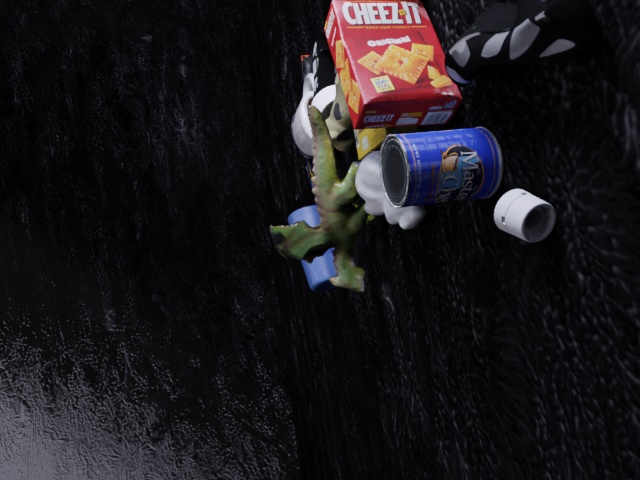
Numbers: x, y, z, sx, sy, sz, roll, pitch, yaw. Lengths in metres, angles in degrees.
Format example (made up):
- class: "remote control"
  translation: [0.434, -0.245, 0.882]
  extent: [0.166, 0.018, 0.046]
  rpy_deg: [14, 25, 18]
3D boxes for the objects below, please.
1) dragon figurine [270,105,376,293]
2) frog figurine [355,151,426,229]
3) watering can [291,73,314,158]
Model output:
- class: "dragon figurine"
  translation: [0.003, -0.056, 1.104]
  extent: [0.405, 0.244, 0.123]
  rpy_deg: [55, 168, -22]
- class: "frog figurine"
  translation: [0.129, -0.085, 0.952]
  extent: [0.135, 0.122, 0.163]
  rpy_deg: [-48, 36, 47]
- class: "watering can"
  translation: [-0.011, -0.289, 1.452]
  extent: [0.222, 0.104, 0.350]
  rpy_deg: [135, 127, -74]
